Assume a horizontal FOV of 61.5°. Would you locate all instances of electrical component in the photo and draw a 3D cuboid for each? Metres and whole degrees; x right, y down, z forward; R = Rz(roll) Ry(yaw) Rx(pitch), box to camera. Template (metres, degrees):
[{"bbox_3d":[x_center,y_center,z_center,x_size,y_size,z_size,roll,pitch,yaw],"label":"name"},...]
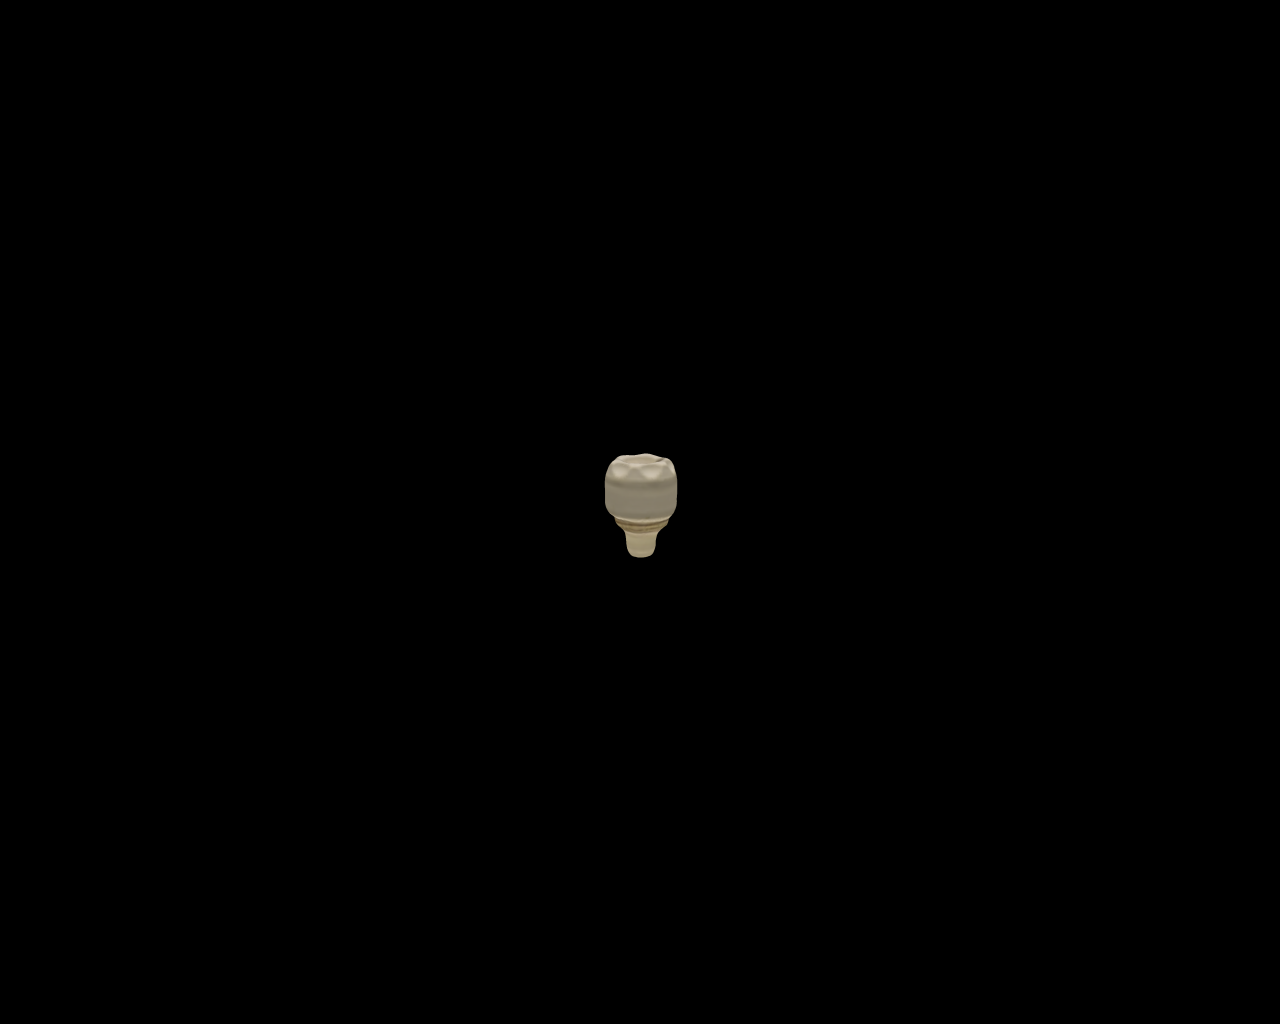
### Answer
[{"bbox_3d":[0.001,-0.003,0.650,0.043,0.062,0.043,0,14,0],"label":"electrical component"}]
